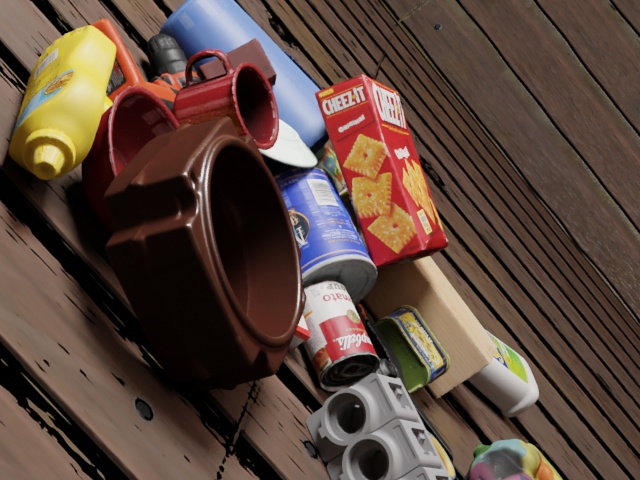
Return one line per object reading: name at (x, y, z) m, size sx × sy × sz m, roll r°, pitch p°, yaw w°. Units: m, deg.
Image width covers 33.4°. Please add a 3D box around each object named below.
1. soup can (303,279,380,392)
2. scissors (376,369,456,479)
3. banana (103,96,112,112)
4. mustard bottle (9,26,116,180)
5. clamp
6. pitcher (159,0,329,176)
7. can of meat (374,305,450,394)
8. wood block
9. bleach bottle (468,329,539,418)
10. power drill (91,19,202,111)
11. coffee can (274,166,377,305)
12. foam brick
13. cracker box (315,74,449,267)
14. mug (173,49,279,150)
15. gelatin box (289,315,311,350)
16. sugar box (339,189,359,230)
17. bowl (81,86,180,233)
soup can at (0.014, 0.101, 1.138) m, size 0.068 × 0.069 × 0.102 m, roll 30°, pitch 28°, yaw -50°
scissors at (0.092, 0.185, 1.148) m, size 0.096 × 0.016 × 0.202 m, roll 34°, pitch 25°, yaw -47°
banana at (-0.179, -0.100, 1.057) m, size 0.197 × 0.037 × 0.069 m, roll 32°, pitch 31°, yaw -16°
mustard bottle at (-0.221, -0.107, 0.904) m, size 0.058 × 0.096 × 0.191 m, roll 42°, pitch 21°, yaw -27°
clamp at (0.064, 0.157, 1.206) m, size 0.164 × 0.036 × 0.210 m, roll 28°, pitch 29°, yaw -50°
pitcher at (-0.085, -0.201, 1.357) m, size 0.243 × 0.145 × 0.149 m, roll 49°, pitch -4°, yaw -2°
can of meat at (0.106, 0.136, 1.316) m, size 0.102 × 0.057 × 0.083 m, roll 56°, pitch 20°, yaw 9°
wood block at (0.132, 0.092, 1.404) m, size 0.206 × 0.091 × 0.090 m, roll 53°, pitch 18°, yaw 2°
bleach bottle at (0.209, 0.155, 1.524) m, size 0.250 × 0.068 × 0.102 m, roll 38°, pitch 24°, yaw -32°
power drill at (-0.186, -0.177, 1.178) m, size 0.187 × 0.057 × 0.184 m, roll 17°, pitch 40°, yaw -60°
coffee can at (-0.008, 0.001, 1.210) m, size 0.102 × 0.103 × 0.140 m, roll 29°, pitch 29°, yaw -50°
foam brick at (-0.096, -0.193, 1.259) m, size 0.053 × 0.078 × 0.051 m, roll 62°, pitch -7°, yaw 2°
cracker box at (0.080, -0.079, 1.271) m, size 0.164 × 0.072 × 0.214 m, roll -2°, pitch 73°, yaw -73°
mug at (-0.104, -0.141, 1.114) m, size 0.117 × 0.082 × 0.093 m, roll 68°, pitch 27°, yaw -20°
gelatin box at (-0.053, 0.063, 1.105) m, size 0.073 × 0.030 × 0.089 m, roll 31°, pitch 28°, yaw -46°
sugar box at (0.043, -0.046, 1.438) m, size 0.048 × 0.093 × 0.176 m, roll 51°, pitch 18°, yaw -7°
bowl at (-0.166, -0.054, 0.960) m, size 0.162 × 0.055 × 0.162 m, roll -14°, pitch 90°, yaw -71°
